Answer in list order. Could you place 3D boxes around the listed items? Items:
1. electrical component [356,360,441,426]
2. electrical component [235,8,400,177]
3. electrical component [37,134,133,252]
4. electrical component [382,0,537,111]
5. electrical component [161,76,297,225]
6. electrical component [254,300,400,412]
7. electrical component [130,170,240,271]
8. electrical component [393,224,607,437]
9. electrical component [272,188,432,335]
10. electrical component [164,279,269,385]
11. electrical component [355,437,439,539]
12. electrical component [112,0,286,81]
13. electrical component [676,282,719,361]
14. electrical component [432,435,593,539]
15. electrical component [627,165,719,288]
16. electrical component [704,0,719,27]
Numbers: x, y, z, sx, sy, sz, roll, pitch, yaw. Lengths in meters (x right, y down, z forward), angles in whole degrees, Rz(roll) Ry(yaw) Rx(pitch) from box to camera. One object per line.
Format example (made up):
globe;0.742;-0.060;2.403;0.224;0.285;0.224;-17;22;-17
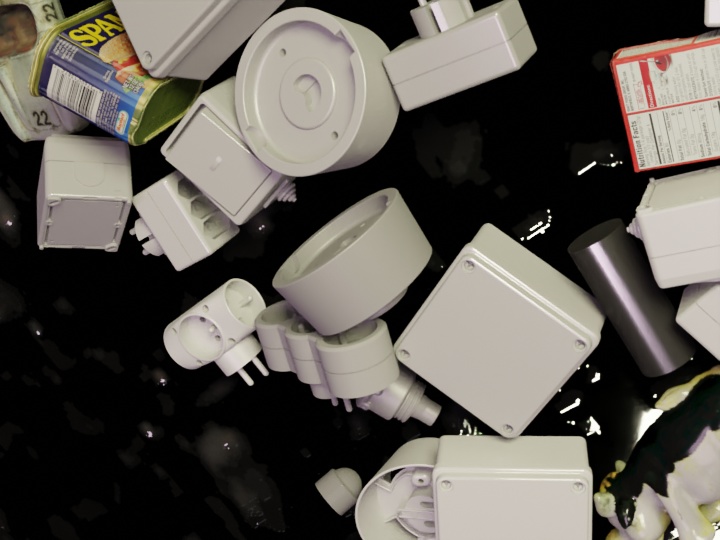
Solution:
electrical component;0.031;0.095;0.814;0.062;0.048;0.048;31;123;-1
electrical component;-0.023;-0.117;0.717;0.108;0.060;0.108;4;97;35
electrical component;-0.212;-0.056;0.818;0.062;0.061;0.096;1;153;-21
electrical component;0.056;-0.153;0.678;0.083;0.047;0.075;-17;107;29
electrical component;-0.085;-0.079;0.768;0.096;0.061;0.061;44;124;-1
electrical component;-0.022;0.070;0.793;0.138;0.052;0.073;14;125;54
electrical component;-0.146;-0.035;0.826;0.077;0.047;0.065;-25;102;32
electrical component;0.097;0.043;0.751;0.109;0.056;0.108;36;123;4
electrical component;0.000;0.000;0.746;0.108;0.108;0.060;-29;106;32
electrical component;-0.104;0.057;0.855;0.077;0.044;0.079;-34;98;33
electrical component;0.054;0.182;0.834;0.099;0.064;0.099;10;118;20
electrical component;-0.110;-0.198;0.703;0.109;0.056;0.108;-37;72;33
electrical component;0.258;0.027;0.677;0.083;0.047;0.075;42;123;0
electrical component;0.109;0.177;0.770;0.109;0.056;0.108;-1;112;9
electrical component;0.214;-0.026;0.662;0.096;0.061;0.061;-12;109;28
electrical component;0.230;-0.155;0.582;0.083;0.075;0.047;4;116;22
